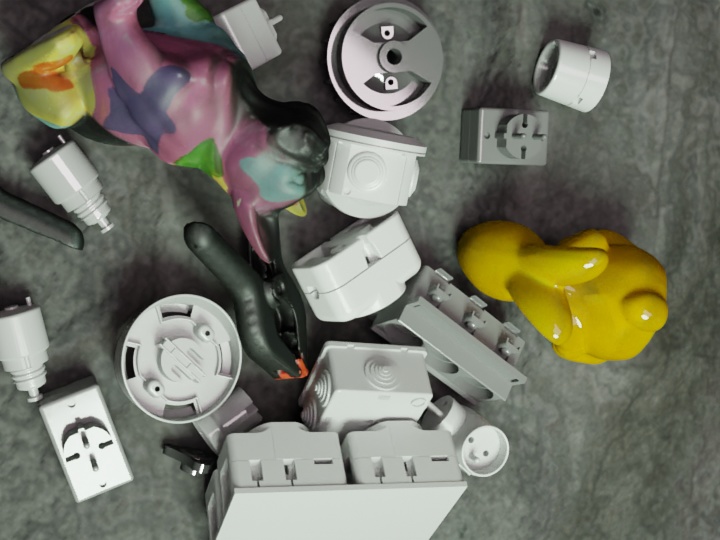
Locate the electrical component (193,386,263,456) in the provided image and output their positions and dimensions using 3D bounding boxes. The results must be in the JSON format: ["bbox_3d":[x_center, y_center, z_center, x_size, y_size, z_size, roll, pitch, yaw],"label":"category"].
[{"bbox_3d":[-0.108,0.122,0.876,0.046,0.040,0.040,-36,106,-17],"label":"electrical component"}]

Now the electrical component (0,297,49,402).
[{"bbox_3d":[-0.256,0.062,0.818,0.040,0.040,0.078,-15,101,-17],"label":"electrical component"}]

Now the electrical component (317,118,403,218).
[{"bbox_3d":[0.000,-0.084,0.881,0.080,0.051,0.080,-2,97,-18],"label":"electrical component"}]

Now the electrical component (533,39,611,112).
[{"bbox_3d":[0.182,-0.170,0.931,0.047,0.055,0.055,14,92,-16],"label":"electrical component"}]

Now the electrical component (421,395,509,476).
[{"bbox_3d":[0.079,0.134,0.920,0.079,0.077,0.044,43,82,-18],"label":"electrical component"}]

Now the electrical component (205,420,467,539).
[{"bbox_3d":[-0.023,0.175,0.869,0.186,0.060,0.105,2,141,-19],"label":"electrical component"}]

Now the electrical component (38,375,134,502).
[{"bbox_3d":[-0.209,0.133,0.823,0.047,0.076,0.083,-21,103,-15],"label":"electrical component"}]

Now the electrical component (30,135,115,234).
[{"bbox_3d":[-0.215,-0.062,0.817,0.040,0.040,0.078,-38,107,-11],"label":"electrical component"}]

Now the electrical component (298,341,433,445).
[{"bbox_3d":[0.004,0.105,0.882,0.100,0.048,0.099,5,138,-19],"label":"electrical component"}]

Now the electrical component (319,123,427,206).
[{"bbox_3d":[0.007,-0.081,0.814,0.080,0.080,0.051,8,99,-19],"label":"electrical component"}]

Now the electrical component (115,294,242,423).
[{"bbox_3d":[-0.143,0.070,0.841,0.099,0.064,0.099,2,85,-24],"label":"electrical component"}]

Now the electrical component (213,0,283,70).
[{"bbox_3d":[-0.091,-0.181,0.836,0.077,0.066,0.047,-40,109,-41],"label":"electrical component"}]

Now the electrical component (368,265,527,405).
[{"bbox_3d":[0.078,0.055,0.917,0.121,0.079,0.063,37,62,-19],"label":"electrical component"}]

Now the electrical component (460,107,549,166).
[{"bbox_3d":[0.130,-0.112,0.908,0.066,0.077,0.047,0,96,-19],"label":"electrical component"}]

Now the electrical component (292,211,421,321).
[{"bbox_3d":[0.000,0.000,0.880,0.095,0.054,0.059,-35,108,-30],"label":"electrical component"}]
